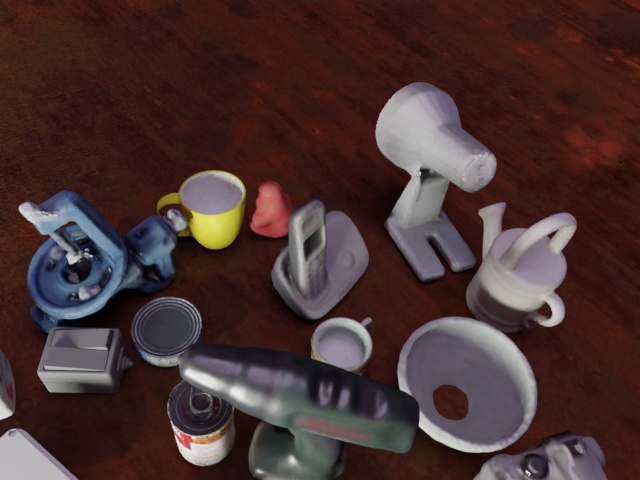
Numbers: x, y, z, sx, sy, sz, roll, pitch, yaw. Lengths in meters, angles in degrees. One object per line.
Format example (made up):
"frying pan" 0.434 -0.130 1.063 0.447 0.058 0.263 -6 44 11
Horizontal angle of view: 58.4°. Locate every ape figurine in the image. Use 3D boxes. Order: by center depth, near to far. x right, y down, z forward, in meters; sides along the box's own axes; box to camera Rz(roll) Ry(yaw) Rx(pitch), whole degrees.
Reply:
"ape figurine" -0.070 -0.051 0.831 0.076 0.092 0.078 34 56 18

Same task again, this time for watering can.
"watering can" 0.262 0.027 0.750 0.101 0.194 0.172 -36 64 -29

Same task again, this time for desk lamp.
"desk lamp" 0.163 -0.086 0.813 0.118 0.213 0.203 -17 56 -20

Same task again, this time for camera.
"camera" 0.258 0.287 0.607 0.143 0.101 0.136 -10 54 -15

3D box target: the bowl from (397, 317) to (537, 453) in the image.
"bowl" 0.169 0.182 0.693 0.167 0.075 0.167 4 52 -5

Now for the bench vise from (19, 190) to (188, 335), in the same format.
"bench vise" -0.265 -0.001 0.684 0.121 0.220 0.208 29 54 15

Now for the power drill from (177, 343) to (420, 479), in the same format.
"power drill" -0.024 0.183 0.581 0.229 0.208 0.075 9 52 0

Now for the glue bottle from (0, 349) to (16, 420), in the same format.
"glue bottle" -0.365 0.125 0.601 0.037 0.173 0.078 -19 57 -20

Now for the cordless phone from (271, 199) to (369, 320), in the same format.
"cordless phone" 0.007 0.003 0.740 0.094 0.185 0.148 32 55 17
